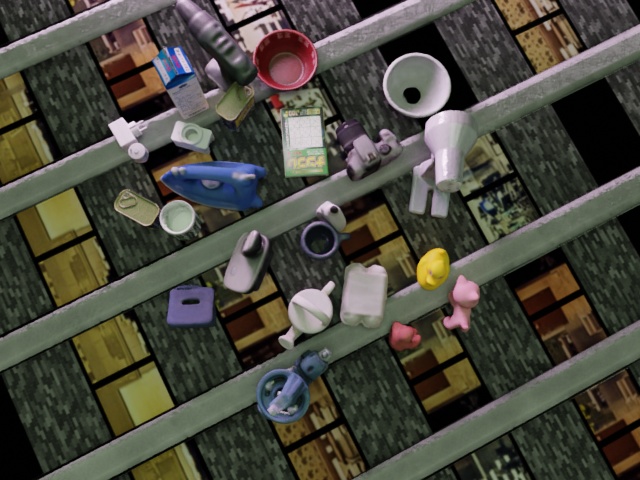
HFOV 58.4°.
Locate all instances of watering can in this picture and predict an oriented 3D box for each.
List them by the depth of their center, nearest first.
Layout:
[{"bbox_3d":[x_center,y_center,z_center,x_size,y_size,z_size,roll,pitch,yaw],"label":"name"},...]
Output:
[{"bbox_3d":[-0.024,0.167,1.281,0.101,0.194,0.173,16,81,0],"label":"watering can"}]

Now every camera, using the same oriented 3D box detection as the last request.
[{"bbox_3d":[0.111,-0.235,1.394,0.143,0.101,0.137,-30,84,-6],"label":"camera"}]

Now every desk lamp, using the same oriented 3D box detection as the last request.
[{"bbox_3d":[0.288,-0.172,1.335,0.118,0.213,0.203,8,81,-1],"label":"desk lamp"}]

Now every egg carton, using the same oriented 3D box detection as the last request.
[{"bbox_3d":[0.105,0.131,1.355,0.107,0.069,0.150,6,81,-1],"label":"egg carton"}]

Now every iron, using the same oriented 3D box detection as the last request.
[{"bbox_3d":[-0.260,-0.144,1.344,0.258,0.141,0.119,5,81,-1],"label":"iron"}]

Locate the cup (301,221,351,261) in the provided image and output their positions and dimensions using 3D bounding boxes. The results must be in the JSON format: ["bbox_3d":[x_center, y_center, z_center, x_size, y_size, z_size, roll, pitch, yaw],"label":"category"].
[{"bbox_3d":[0.012,0.005,1.357,0.118,0.095,0.092,-11,82,-4],"label":"cup"}]

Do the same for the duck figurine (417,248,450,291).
[{"bbox_3d":[0.277,0.067,1.364,0.077,0.086,0.105,25,81,2],"label":"duck figurine"}]

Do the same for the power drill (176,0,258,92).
[{"bbox_3d":[-0.238,-0.440,1.355,0.229,0.208,0.076,44,82,4],"label":"power drill"}]

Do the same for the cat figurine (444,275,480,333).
[{"bbox_3d":[0.338,0.150,1.338,0.067,0.117,0.128,7,81,-1],"label":"cat figurine"}]

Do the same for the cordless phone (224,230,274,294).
[{"bbox_3d":[-0.167,0.047,1.298,0.094,0.185,0.148,18,81,1],"label":"cordless phone"}]

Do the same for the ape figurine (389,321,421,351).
[{"bbox_3d":[0.197,0.223,1.334,0.076,0.092,0.078,-35,84,-7],"label":"ape figurine"}]

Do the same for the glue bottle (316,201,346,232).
[{"bbox_3d":[0.028,-0.059,1.328,0.078,0.173,0.037,41,82,4],"label":"glue bottle"}]

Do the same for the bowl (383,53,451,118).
[{"bbox_3d":[0.238,-0.375,1.433,0.167,0.074,0.167,0,82,-2],"label":"bowl"}]

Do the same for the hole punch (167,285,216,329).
[{"bbox_3d":[-0.298,0.154,1.324,0.108,0.091,0.101,-3,82,-3],"label":"hole punch"}]

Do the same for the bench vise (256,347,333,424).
[{"bbox_3d":[-0.063,0.309,1.246,0.121,0.219,0.207,28,82,2],"label":"bench vise"}]
